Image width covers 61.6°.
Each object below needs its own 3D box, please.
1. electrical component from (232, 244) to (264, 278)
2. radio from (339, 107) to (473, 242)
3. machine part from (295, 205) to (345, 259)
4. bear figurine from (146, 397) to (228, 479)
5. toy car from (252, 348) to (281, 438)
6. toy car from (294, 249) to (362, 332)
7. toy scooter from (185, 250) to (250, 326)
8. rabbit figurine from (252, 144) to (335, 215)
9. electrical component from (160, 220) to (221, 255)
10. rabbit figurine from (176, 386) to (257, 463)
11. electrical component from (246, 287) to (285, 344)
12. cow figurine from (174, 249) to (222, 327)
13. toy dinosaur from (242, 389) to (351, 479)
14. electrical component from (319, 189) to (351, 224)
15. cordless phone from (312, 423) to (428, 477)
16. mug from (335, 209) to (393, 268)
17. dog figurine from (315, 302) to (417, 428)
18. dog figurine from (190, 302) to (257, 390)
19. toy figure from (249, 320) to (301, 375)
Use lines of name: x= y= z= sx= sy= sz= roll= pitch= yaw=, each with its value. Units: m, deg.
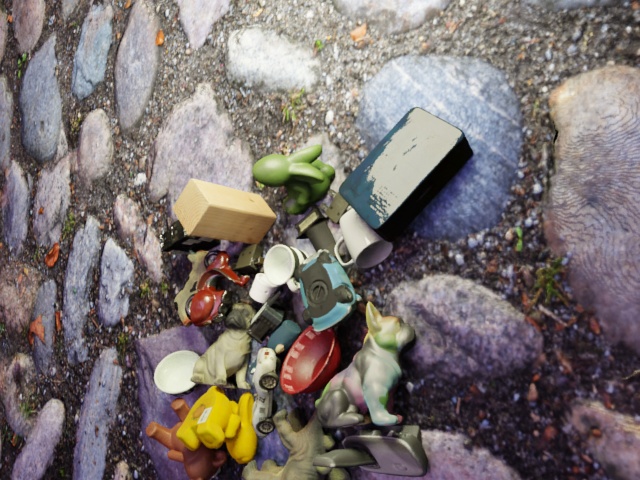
electrical component: x=-0.164 y=0.055 z=1.262 sx=0.102 sy=0.045 sz=0.078 roll=-21 pitch=43 yaw=32
radio: x=0.152 y=-0.123 z=0.982 sx=0.229 sy=0.073 sz=0.131 roll=-47 pitch=56 yaw=3
machine part: x=-0.002 y=-0.003 z=1.145 sx=0.084 sy=0.039 sz=0.139 roll=-42 pitch=58 yaw=17
bear figurine: x=-0.305 y=0.471 z=1.235 sx=0.120 sy=0.131 sz=0.196 roll=-43 pitch=24 yaw=-13
toy car: x=-0.115 y=0.323 z=1.131 sx=0.056 sy=0.073 sz=0.201 roll=5 pitch=113 yaw=-2
toy car: x=0.021 y=0.105 z=1.067 sx=0.109 sy=0.102 sz=0.162 roll=-36 pitch=55 yaw=21
toy scooter: x=-0.226 y=0.116 z=1.219 sx=0.135 sy=0.075 sz=0.184 roll=12 pitch=79 yaw=32
rabbit figurine: x=-0.056 y=-0.129 z=1.118 sx=0.159 sy=0.170 sz=0.121 roll=-16 pitch=75 yaw=36
electrical component: x=-0.317 y=-0.010 z=1.342 sx=0.134 sy=0.115 sz=0.058 roll=-25 pitch=67 yaw=34
rabbit figurine: x=-0.205 y=0.415 z=1.186 sx=0.122 sy=0.173 sz=0.162 roll=-33 pitch=20 yaw=29
electrical component: x=-0.106 y=0.160 z=1.173 sx=0.048 sy=0.075 sz=0.119 roll=40 pitch=100 yaw=-9
cow figurine: x=-0.297 y=0.108 z=1.335 sx=0.127 sy=0.085 sz=0.195 roll=45 pitch=112 yaw=27
toy dinosaur: x=-0.059 y=0.507 z=1.077 sx=0.199 sy=0.105 sz=0.471 roll=32 pitch=107 yaw=33
electrical component: x=0.041 y=-0.064 z=1.128 sx=0.094 sy=0.021 sz=0.063 roll=42 pitch=109 yaw=33
cordless phone: x=0.087 y=0.370 z=0.928 sx=0.147 sy=0.184 sz=0.088 roll=-12 pitch=72 yaw=37
mug: x=0.076 y=-0.002 z=1.058 sx=0.109 sy=0.080 sz=0.107 roll=-40 pitch=52 yaw=18
dog figurine: x=0.083 y=0.228 z=0.986 sx=0.192 sy=0.108 sz=0.219 roll=-8 pitch=68 yaw=19
dog figurine: x=-0.223 y=0.245 z=1.256 sx=0.172 sy=0.121 sz=0.190 roll=-6 pitch=67 yaw=31
toy figure: x=-0.100 y=0.243 z=1.170 sx=0.058 sy=0.064 sz=0.154 roll=43 pitch=110 yaw=17
